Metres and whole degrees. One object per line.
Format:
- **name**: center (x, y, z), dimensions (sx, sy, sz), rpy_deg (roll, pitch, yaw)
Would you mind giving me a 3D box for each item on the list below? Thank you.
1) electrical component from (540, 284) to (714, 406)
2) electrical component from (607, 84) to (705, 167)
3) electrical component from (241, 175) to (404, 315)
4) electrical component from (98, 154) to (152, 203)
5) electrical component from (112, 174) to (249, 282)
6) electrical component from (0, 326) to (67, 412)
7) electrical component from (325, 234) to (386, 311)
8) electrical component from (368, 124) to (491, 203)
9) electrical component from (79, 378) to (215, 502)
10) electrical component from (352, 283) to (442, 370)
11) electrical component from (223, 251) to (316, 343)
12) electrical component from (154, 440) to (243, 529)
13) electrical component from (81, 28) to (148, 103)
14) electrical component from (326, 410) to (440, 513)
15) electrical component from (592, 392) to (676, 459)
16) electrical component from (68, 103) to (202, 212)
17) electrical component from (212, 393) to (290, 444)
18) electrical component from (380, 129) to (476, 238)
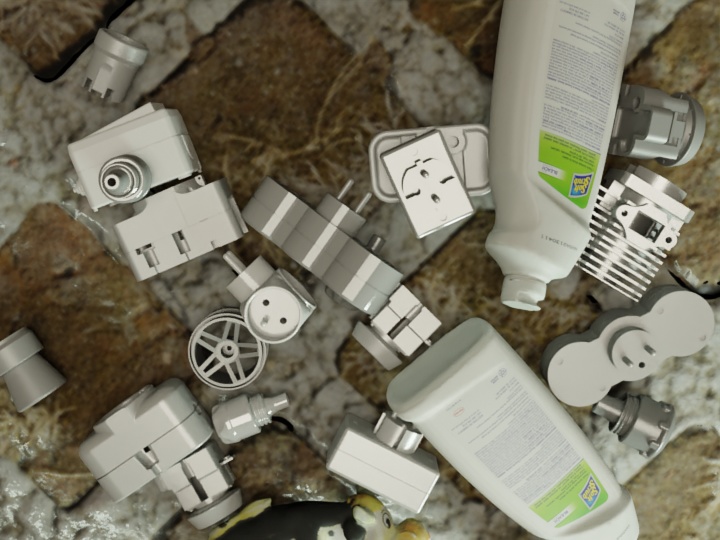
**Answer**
- **electrical component**: center (0.211, 0.061, 0.838), dimensions (0.138, 0.073, 0.052), rpy_deg (-27, 97, 4)
- **electrical component**: center (0.224, -0.110, 0.818), dimensions (0.057, 0.078, 0.058), rpy_deg (7, 99, -19)
- **electrical component**: center (-0.020, -0.034, 0.817), dimensions (0.138, 0.052, 0.073), rpy_deg (37, 94, 24)
- **electrical component**: center (-0.170, -0.064, 0.765), dimensions (0.035, 0.061, 0.035), rpy_deg (0, 98, 0)
- **electrical component**: center (-0.141, -0.036, 0.838), dimensions (0.089, 0.050, 0.055), rpy_deg (-23, 97, 4)
- **electrical component**: center (-0.268, 0.079, 0.857), dimensions (0.045, 0.045, 0.055), rpy_deg (-33, 96, 4)
- **electrical component**: center (0.000, 0.000, 0.851), dimensions (0.035, 0.035, 0.061), rpy_deg (31, 94, -4)
- **electrical component**: center (0.055, -0.083, 0.827), dimensions (0.095, 0.059, 0.053), rpy_deg (-5, 98, 1)
- **electrical component**: center (-0.173, 0.131, 0.859), dimensions (0.095, 0.053, 0.059), rpy_deg (-35, 96, 5)
- **electrical component**: center (0.027, 0.046, 0.852), dimensions (0.066, 0.048, 0.055), rpy_deg (45, 88, -5)
- **electrical component**: center (-0.076, 0.015, 0.832), dimensions (0.044, 0.077, 0.079), rpy_deg (-43, 95, 5)
- **electrical component**: center (-0.126, 0.175, 0.870), dimensions (0.066, 0.048, 0.055), rpy_deg (-29, 89, 4)
- **electrical component**: center (-0.190, -0.157, 0.829), dimensions (0.040, 0.040, 0.046), rpy_deg (26, 103, -3)
- **electrical component**: center (0.027, 0.138, 0.863), dimensions (0.083, 0.047, 0.075), rpy_deg (27, 97, -3)
- **electrical component**: center (0.217, 0.119, 0.862), dimensions (0.062, 0.048, 0.048), rpy_deg (26, 97, 3)
- **electrical component**: center (-0.179, -0.087, 0.826), dimensions (0.096, 0.061, 0.061), rpy_deg (-20, 97, 3)
- **electrical component**: center (-0.087, 0.115, 0.867), dimensions (0.061, 0.035, 0.035), rpy_deg (-21, 97, 0)
- **electrical component**: center (0.048, -0.060, 0.759), dimensions (0.047, 0.076, 0.065), rpy_deg (-24, 97, 3)
